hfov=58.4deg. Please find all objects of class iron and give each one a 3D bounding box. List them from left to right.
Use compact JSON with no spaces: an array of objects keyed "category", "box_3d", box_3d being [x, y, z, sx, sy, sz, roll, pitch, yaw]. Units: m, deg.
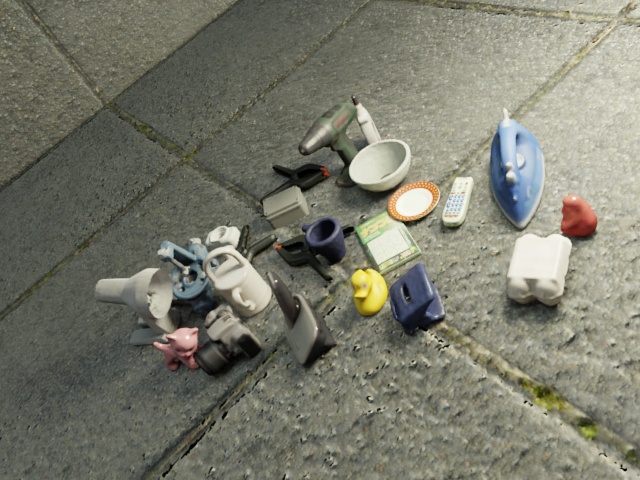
[{"category":"iron","box_3d":[0.418,-0.162,1.240,0.118,0.142,0.258,-11,45,25]}]

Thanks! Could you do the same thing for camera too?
[{"category":"camera","box_3d":[-0.229,0.229,1.306,0.137,0.101,0.142,-43,41,-11]}]

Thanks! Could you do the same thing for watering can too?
[{"category":"watering can","box_3d":[-0.207,0.085,1.362,0.101,0.195,0.172,-42,41,-10]}]

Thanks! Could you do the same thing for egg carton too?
[{"category":"egg carton","box_3d":[0.414,0.054,1.085,0.107,0.070,0.150,1,50,33]}]

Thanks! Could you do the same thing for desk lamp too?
[{"category":"desk lamp","box_3d":[-0.438,0.164,1.418,0.202,0.214,0.118,-11,45,24]}]

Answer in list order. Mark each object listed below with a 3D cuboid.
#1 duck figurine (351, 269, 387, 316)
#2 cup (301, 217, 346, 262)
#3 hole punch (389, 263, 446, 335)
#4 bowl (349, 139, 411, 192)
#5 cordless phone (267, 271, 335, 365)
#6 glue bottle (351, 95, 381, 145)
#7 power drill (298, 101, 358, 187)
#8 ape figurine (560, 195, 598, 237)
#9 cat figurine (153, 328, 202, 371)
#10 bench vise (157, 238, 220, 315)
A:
[{"category":"duck figurine","box_3d":[0.097,0.099,1.234,0.077,0.086,0.104,-8,46,27]},{"category":"cup","box_3d":[0.013,0.005,1.376,0.117,0.095,0.092,15,60,42]},{"category":"hole punch","box_3d":[0.188,0.117,1.152,0.101,0.091,0.108,-24,41,11]},{"category":"bowl","box_3d":[0.163,-0.179,1.476,0.167,0.075,0.167,-18,42,17]},{"category":"cordless phone","box_3d":[-0.057,0.159,1.197,0.094,0.186,0.147,-35,40,-2]},{"category":"glue bottle","box_3d":[0.123,-0.326,1.572,0.037,0.174,0.078,-22,41,13]},{"category":"power drill","box_3d":[0.046,-0.245,1.514,0.075,0.209,0.230,6,54,37]},{"category":"ape figurine","box_3d":[0.499,-0.054,1.119,0.078,0.092,0.076,-40,40,-7]},{"category":"cat figurine","box_3d":[-0.330,0.247,1.340,0.127,0.118,0.067,-11,45,24]},{"category":"bench vise","box_3d":[-0.345,0.063,1.454,0.121,0.220,0.206,-34,40,-1]}]
